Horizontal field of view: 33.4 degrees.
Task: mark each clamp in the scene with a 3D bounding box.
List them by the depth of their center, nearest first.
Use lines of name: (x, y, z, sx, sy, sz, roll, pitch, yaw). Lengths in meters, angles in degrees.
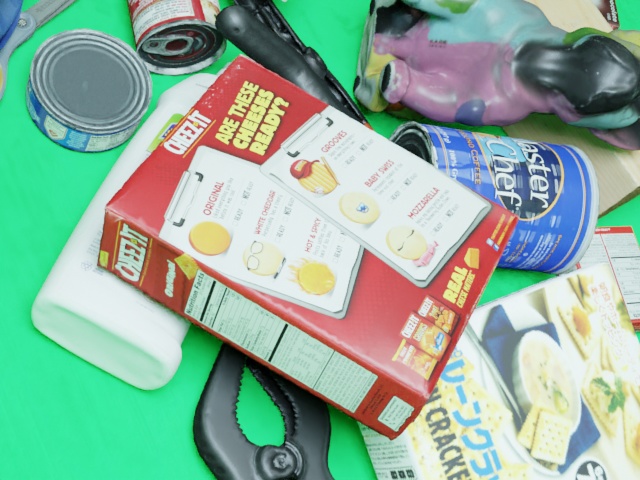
clamp: (-0.037, 0.155, 0.686, 0.164, 0.036, 0.210, -12, 69, -28)
clamp: (-0.019, -0.127, 0.799, 0.171, 0.039, 0.120, 47, 24, -12)

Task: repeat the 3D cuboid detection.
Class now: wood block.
wood block: (0.210, -0.124, 0.904, 0.090, 0.091, 0.206, -26, 78, -33)

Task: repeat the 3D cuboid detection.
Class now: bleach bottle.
bleach bottle: (-0.096, -0.027, 0.737, 0.102, 0.068, 0.250, 31, 54, -8)

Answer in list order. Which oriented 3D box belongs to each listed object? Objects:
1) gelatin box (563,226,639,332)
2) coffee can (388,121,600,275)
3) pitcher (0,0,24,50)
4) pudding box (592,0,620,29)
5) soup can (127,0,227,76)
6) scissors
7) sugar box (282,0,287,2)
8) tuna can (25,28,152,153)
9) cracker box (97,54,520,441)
gelatin box: (0.233, 0.034, 0.873, 0.073, 0.030, 0.089, -2, 66, -26)
coffee can: (0.124, -0.030, 0.812, 0.140, 0.103, 0.103, 6, 63, -21)
pitcher: (-0.305, -0.218, 0.680, 0.242, 0.149, 0.145, 17, 54, -7)
pudding box: (0.229, -0.245, 1.003, 0.090, 0.039, 0.113, 11, 61, -19)
soup can: (-0.113, -0.185, 0.803, 0.068, 0.069, 0.102, -3, 67, -26)
scissors: (-0.236, -0.158, 0.766, 0.096, 0.016, 0.201, 29, 57, -9)
sugar box: (-0.050, -0.262, 0.842, 0.093, 0.048, 0.176, 29, 36, -18)
tuna can: (-0.165, -0.106, 0.760, 0.086, 0.034, 0.086, 10, 62, -20)
cracker box: (-0.004, 0.001, 0.665, 0.214, 0.072, 0.164, 30, 51, 5)
